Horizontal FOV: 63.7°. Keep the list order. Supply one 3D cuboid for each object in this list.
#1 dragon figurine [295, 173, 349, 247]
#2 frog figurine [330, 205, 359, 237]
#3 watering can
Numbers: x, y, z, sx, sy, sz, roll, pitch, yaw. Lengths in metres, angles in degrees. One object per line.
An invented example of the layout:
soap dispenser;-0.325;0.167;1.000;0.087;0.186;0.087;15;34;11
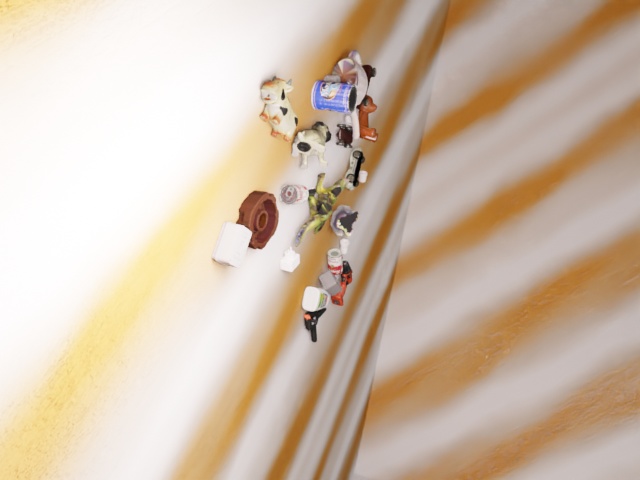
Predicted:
dragon figurine;0.006;-0.101;2.003;0.417;0.123;0.238;-59;163;-23
frog figurine;0.096;-0.088;2.278;0.160;0.123;0.136;-151;-119;-73
watering can;0.125;-0.570;2.011;0.226;0.104;0.346;-16;108;-67
